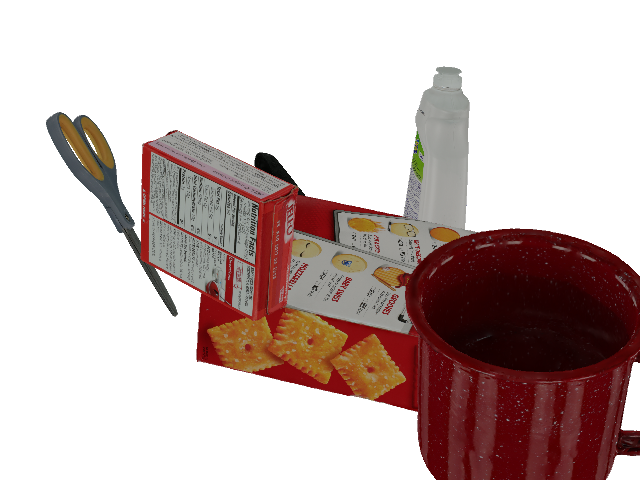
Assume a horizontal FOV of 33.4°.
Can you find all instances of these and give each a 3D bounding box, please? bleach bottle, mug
[{"bbox_3d":[0.132,-0.065,1.190,0.068,0.251,0.102,-1,24,-11],"label":"bleach bottle"},{"bbox_3d":[0.091,0.056,0.422,0.117,0.081,0.093,7,36,14],"label":"mug"}]

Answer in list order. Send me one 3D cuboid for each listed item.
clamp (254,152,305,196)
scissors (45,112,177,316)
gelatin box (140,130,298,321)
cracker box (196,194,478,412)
[{"bbox_3d":[-0.008,0.017,0.981,0.210,0.164,0.036,31,-40,7],"label":"clamp"},{"bbox_3d":[-0.177,-0.032,0.951,0.016,0.201,0.096,-27,23,13],"label":"scissors"},{"bbox_3d":[-0.055,-0.009,0.565,0.089,0.073,0.030,25,36,29],"label":"gelatin box"},{"bbox_3d":[0.034,0.044,0.791,0.214,0.072,0.164,13,31,7],"label":"cracker box"}]
